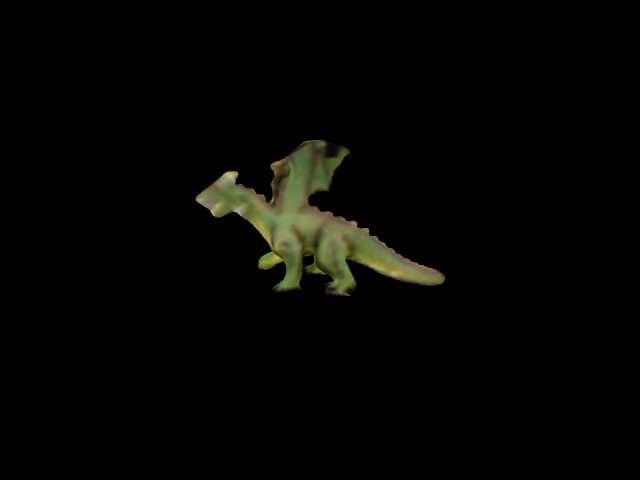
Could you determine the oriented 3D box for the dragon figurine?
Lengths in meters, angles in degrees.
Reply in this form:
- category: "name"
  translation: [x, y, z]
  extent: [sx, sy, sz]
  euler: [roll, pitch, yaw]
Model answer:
- category: "dragon figurine"
  translation: [0.003, -0.043, 0.850]
  extent: [0.410, 0.240, 0.123]
  euler: [1, 12, 2]
